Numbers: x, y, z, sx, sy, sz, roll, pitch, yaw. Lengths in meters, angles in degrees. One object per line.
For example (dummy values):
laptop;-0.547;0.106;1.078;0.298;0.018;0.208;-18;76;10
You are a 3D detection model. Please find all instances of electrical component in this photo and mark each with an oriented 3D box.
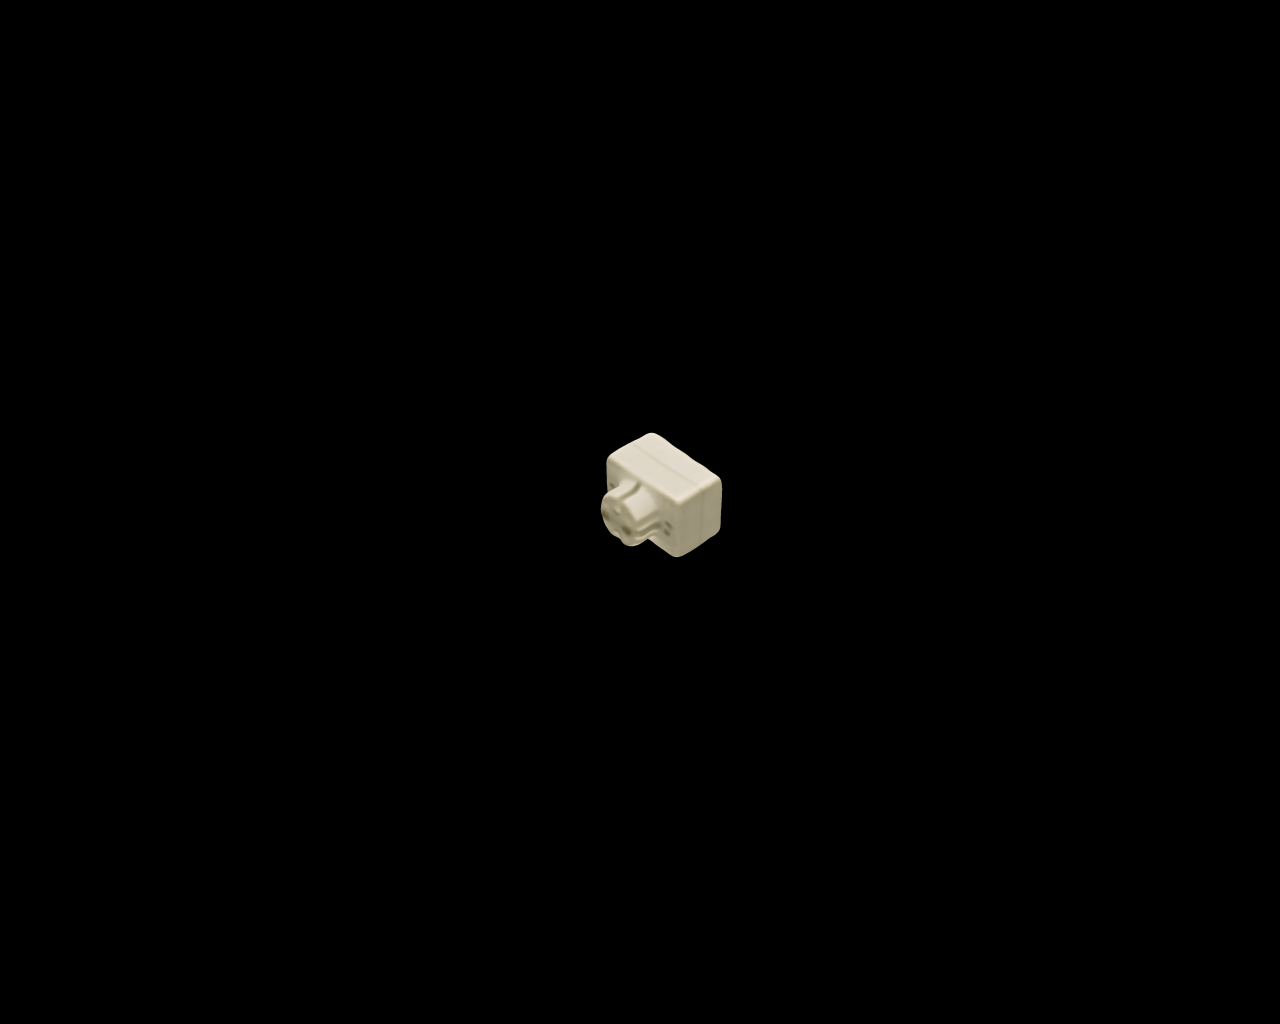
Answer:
electrical component;0.001;-0.003;0.650;0.077;0.047;0.066;-31;49;-31
